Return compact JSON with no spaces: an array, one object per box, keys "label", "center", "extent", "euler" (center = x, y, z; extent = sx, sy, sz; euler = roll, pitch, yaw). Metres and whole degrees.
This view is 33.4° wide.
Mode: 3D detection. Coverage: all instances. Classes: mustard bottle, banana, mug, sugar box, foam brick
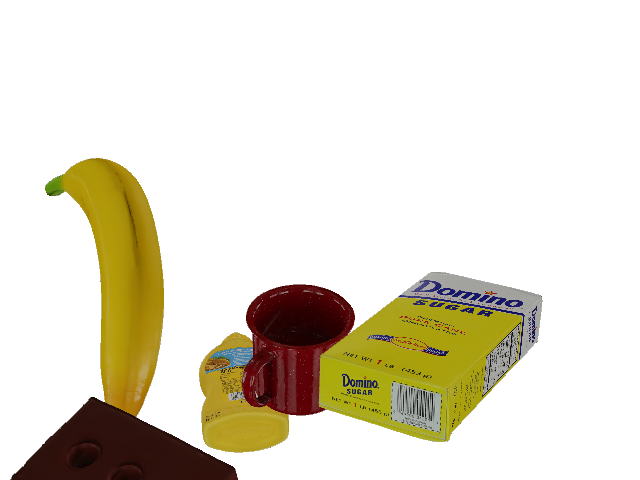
[{"label":"mustard bottle","center":[-0.093,0.166,1.248],"extent":[0.096,0.058,0.191],"euler":[-6,29,-6]},{"label":"banana","center":[-0.122,0.012,0.636],"extent":[0.037,0.198,0.070],"euler":[10,-50,-34]},{"label":"mug","center":[-0.025,0.103,0.922],"extent":[0.093,0.081,0.117],"euler":[22,38,29]},{"label":"sugar box","center":[0.081,0.074,0.742],"extent":[0.093,0.048,0.175],"euler":[13,26,27]},{"label":"foam brick","center":[-0.076,0.111,0.435],"extent":[0.078,0.051,0.052],"euler":[20,45,25]}]
